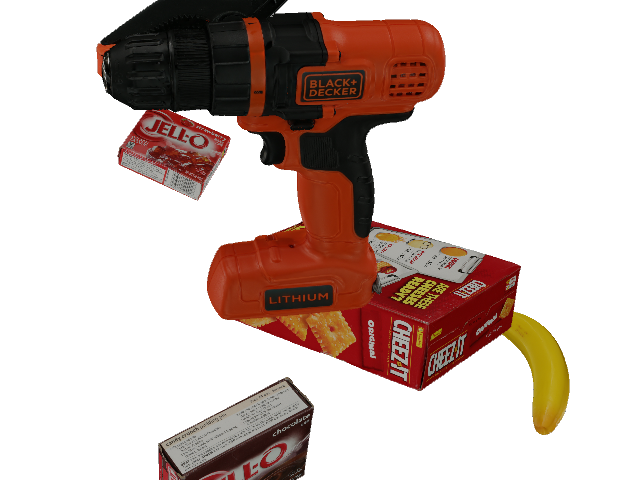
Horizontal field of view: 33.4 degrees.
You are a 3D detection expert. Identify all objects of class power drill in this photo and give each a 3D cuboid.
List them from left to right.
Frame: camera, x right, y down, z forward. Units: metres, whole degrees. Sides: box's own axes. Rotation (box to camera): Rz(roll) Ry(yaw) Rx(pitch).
[{"bbox_3d":[-0.028,-0.040,0.612,0.184,0.188,0.057,-3,40,-10],"label":"power drill"}]

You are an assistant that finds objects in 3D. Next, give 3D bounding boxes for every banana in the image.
[{"bbox_3d":[0.226,0.130,1.137,0.069,0.037,0.198,-26,34,1],"label":"banana"}]

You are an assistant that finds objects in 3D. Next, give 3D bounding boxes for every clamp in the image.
[{"bbox_3d":[-0.057,-0.141,0.788,0.209,0.165,0.036,-18,-27,-19],"label":"clamp"}]

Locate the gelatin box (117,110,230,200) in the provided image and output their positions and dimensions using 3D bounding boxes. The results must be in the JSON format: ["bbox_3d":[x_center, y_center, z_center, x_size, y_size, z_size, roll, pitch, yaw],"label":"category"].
[{"bbox_3d":[-0.143,-0.089,1.047,0.089,0.073,0.030,25,-42,1],"label":"gelatin box"}]

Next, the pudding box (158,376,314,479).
[{"bbox_3d":[-0.062,0.159,0.771,0.113,0.090,0.039,-26,55,-29],"label":"pudding box"}]

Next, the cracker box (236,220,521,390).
[{"bbox_3d":[0.044,0.046,0.954,0.214,0.072,0.163,18,26,33],"label":"cracker box"}]
